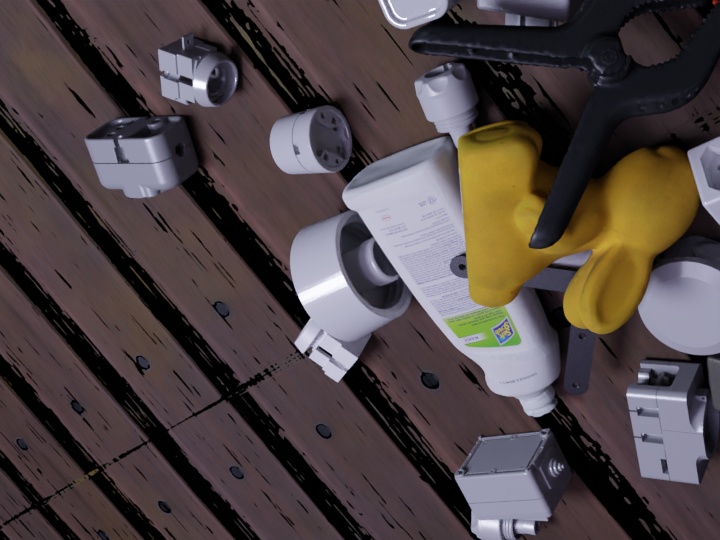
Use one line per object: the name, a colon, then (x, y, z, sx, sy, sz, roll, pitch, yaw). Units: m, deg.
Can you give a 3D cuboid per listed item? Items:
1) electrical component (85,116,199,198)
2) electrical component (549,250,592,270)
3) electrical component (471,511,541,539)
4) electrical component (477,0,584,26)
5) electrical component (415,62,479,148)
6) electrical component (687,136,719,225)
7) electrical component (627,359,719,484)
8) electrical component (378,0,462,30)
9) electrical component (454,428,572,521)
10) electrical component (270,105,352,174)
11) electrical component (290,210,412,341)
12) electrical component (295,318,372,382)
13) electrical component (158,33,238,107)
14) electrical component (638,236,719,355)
electrical component: (-0.202, -0.106, 1.003, 0.095, 0.053, 0.059, 3, 122, 31)
electrical component: (0.172, -0.008, 0.836, 0.065, 0.044, 0.044, 25, 131, 11)
electrical component: (0.141, 0.240, 1.028, 0.062, 0.043, 0.043, 2, 121, 30)
electrical component: (0.119, -0.183, 0.743, 0.066, 0.047, 0.076, 15, 128, 24)
electrical component: (0.071, -0.123, 0.820, 0.043, 0.043, 0.062, -7, 119, 36)
electrical component: (0.277, -0.062, 0.721, 0.083, 0.047, 0.076, -24, 143, 28)
electrical component: (0.255, 0.122, 0.866, 0.056, 0.050, 0.089, 1, 121, 33)
electrical component: (0.038, -0.227, 0.757, 0.054, 0.059, 0.095, -10, 114, 38)
electrical component: (0.147, 0.189, 0.975, 0.096, 0.061, 0.061, -14, 112, 39)
electrical component: (-0.042, -0.107, 0.898, 0.047, 0.055, 0.055, -3, 119, 39)
electrical component: (0.000, 0.000, 0.912, 0.060, 0.108, 0.108, -25, 105, 35)
electrical component: (-0.028, 0.068, 1.017, 0.055, 0.048, 0.066, 35, 133, -3)
electrical component: (-0.139, -0.168, 0.925, 0.055, 0.048, 0.066, 23, 131, 28)
electrical component: (0.251, 0.018, 0.796, 0.080, 0.051, 0.080, 17, 128, 23)
